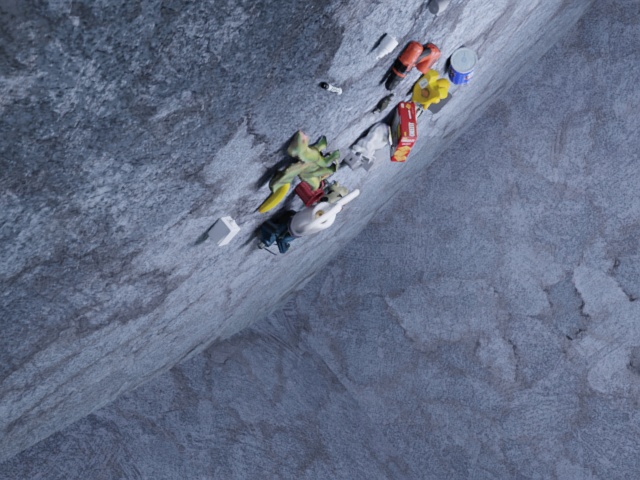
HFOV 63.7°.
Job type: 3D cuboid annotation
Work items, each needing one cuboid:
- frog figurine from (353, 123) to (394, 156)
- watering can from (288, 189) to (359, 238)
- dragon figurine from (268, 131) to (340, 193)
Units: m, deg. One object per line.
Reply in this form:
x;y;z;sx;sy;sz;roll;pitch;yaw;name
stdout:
0.209;-0.402;2.066;0.159;0.122;0.138;-6;-175;13;frog figurine
0.006;-0.105;2.079;0.222;0.103;0.353;-19;-167;43;watering can
-0.071;-0.231;1.727;0.245;0.124;0.401;-24;159;-23;dragon figurine
